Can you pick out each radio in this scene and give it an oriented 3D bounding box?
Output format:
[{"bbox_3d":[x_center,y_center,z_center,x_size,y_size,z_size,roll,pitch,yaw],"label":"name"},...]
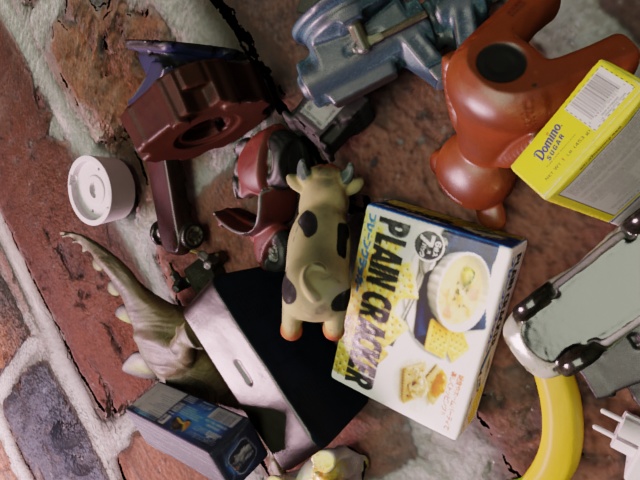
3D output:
[{"bbox_3d":[-0.050,0.142,0.660,0.073,0.131,0.229,-43,75,31],"label":"radio"}]

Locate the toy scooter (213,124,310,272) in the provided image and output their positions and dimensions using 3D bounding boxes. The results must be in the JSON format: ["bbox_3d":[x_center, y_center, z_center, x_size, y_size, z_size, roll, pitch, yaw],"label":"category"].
[{"bbox_3d":[-0.082,-0.055,0.683,0.135,0.075,0.183,13,106,39],"label":"toy scooter"}]

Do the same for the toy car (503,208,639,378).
[{"bbox_3d":[0.238,0.039,0.435,0.201,0.056,0.073,-48,66,28],"label":"toy car"}]

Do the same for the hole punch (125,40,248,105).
[{"bbox_3d":[-0.177,-0.207,0.686,0.116,0.142,0.092,16,106,44],"label":"hole punch"}]

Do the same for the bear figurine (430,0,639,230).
[{"bbox_3d":[0.168,-0.102,0.479,0.132,0.195,0.120,-35,63,-2],"label":"bear figurine"}]

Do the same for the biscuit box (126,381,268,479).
[{"bbox_3d":[-0.154,0.230,0.650,0.203,0.059,0.062,2,121,45],"label":"biscuit box"}]

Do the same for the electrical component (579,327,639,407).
[{"bbox_3d":[0.283,0.081,0.480,0.115,0.058,0.134,-36,78,34],"label":"electrical component"}]

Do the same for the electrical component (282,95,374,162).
[{"bbox_3d":[0.023,-0.157,0.606,0.075,0.047,0.119,38,87,19],"label":"electrical component"}]

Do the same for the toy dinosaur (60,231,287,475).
[{"bbox_3d":[-0.195,0.150,0.750,0.198,0.105,0.471,-35,90,35],"label":"toy dinosaur"}]

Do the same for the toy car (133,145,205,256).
[{"bbox_3d":[-0.216,-0.077,0.776,0.089,0.053,0.202,3,104,43],"label":"toy car"}]

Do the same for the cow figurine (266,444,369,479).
[{"bbox_3d":[-0.019,0.317,0.683,0.167,0.098,0.068,-37,68,19],"label":"cow figurine"}]

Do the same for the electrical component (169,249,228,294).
[{"bbox_3d":[-0.173,0.054,0.776,0.102,0.045,0.078,-25,83,33],"label":"electrical component"}]

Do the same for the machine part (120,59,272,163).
[{"bbox_3d":[-0.145,-0.150,0.651,0.179,0.179,0.056,-26,88,33],"label":"machine part"}]

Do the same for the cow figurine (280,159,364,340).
[{"bbox_3d":[-0.001,-0.002,0.589,0.085,0.195,0.127,6,140,-2],"label":"cow figurine"}]

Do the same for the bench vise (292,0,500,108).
[{"bbox_3d":[0.056,-0.248,0.522,0.224,0.129,0.240,-24,92,24],"label":"bench vise"}]

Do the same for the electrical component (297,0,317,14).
[{"bbox_3d":[0.008,-0.273,0.615,0.063,0.021,0.094,27,111,26],"label":"electrical component"}]
